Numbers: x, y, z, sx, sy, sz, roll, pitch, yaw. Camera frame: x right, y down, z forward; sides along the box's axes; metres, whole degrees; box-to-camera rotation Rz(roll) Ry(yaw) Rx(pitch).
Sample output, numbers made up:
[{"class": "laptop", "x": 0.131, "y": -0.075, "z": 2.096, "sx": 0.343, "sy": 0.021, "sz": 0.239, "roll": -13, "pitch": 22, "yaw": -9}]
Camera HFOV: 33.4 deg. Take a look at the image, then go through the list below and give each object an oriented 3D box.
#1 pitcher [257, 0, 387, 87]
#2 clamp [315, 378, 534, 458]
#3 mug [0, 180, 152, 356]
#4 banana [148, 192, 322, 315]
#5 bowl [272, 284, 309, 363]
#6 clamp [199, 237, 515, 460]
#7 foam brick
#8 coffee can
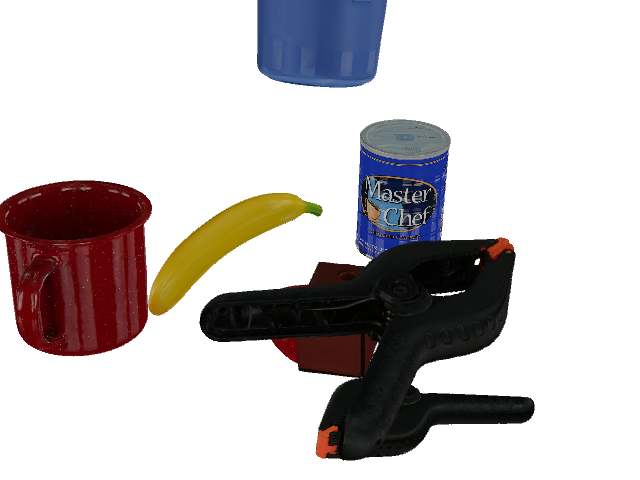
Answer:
[{"class": "pitcher", "x": 0.012, "y": -0.257, "z": 0.916, "sx": 0.145, "sy": 0.243, "sz": 0.149, "roll": 6, "pitch": 17, "yaw": 7}, {"class": "clamp", "x": 0.085, "y": 0.153, "z": 0.982, "sx": 0.165, "sy": 0.036, "sz": 0.209, "roll": 27, "pitch": 36, "yaw": 33}, {"class": "mug", "x": -0.151, "y": 0.023, "z": 0.646, "sx": 0.093, "sy": 0.081, "sz": 0.117, "roll": 5, "pitch": 26, "yaw": 8}, {"class": "banana", "x": -0.092, "y": 0.006, "z": 1.026, "sx": 0.198, "sy": 0.069, "sz": 0.037, "roll": -30, "pitch": 40, "yaw": 3}, {"class": "bowl", "x": 0.000, "y": 0.113, "z": 1.326, "sx": 0.162, "sy": 0.055, "sz": 0.162, "roll": 5, "pitch": 23, "yaw": -2}, {"class": "clamp", "x": 0.040, "y": 0.045, "z": 0.526, "sx": 0.171, "sy": 0.039, "sz": 0.120, "roll": -19, "pitch": 46, "yaw": -24}, {"class": "foam brick", "x": 0.016, "y": 0.059, "z": 0.802, "sx": 0.053, "sy": 0.051, "sz": 0.078, "roll": 5, "pitch": 32, "yaw": 12}, {"class": "coffee can", "x": 0.094, "y": -0.057, "z": 1.238, "sx": 0.103, "sy": 0.140, "sz": 0.103, "roll": 1, "pitch": 28, "yaw": -1}]
